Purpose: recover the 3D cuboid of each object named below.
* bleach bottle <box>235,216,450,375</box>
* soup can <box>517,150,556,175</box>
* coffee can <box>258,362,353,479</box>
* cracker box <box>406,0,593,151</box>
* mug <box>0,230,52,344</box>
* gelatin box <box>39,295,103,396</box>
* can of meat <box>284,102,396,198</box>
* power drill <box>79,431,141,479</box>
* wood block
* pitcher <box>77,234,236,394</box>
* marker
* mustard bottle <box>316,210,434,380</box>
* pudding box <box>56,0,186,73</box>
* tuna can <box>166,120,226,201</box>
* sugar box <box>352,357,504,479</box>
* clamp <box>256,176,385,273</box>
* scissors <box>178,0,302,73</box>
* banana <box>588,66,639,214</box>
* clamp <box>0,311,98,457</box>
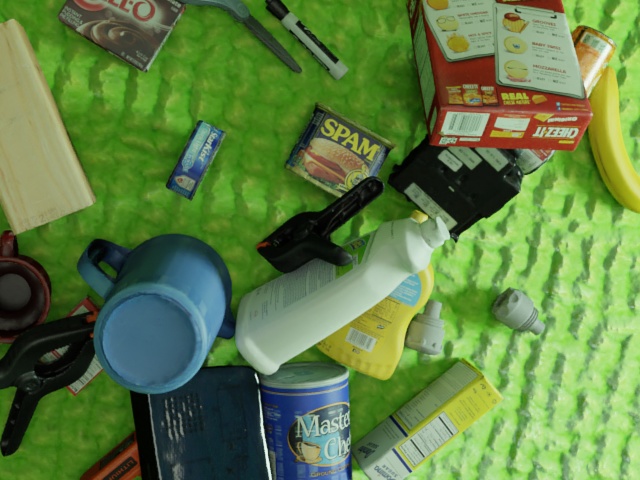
[{"bbox_3d":[0.026,0.049,1.151,0.251,0.102,0.068,-29,122,22],"label":"bleach bottle"},{"bbox_3d":[0.220,-0.131,1.224,0.102,0.068,0.068,41,89,-10],"label":"soup can"},{"bbox_3d":[-0.016,0.217,1.207,0.102,0.103,0.140,-4,96,-8],"label":"coffee can"},{"bbox_3d":[0.188,-0.198,1.159,0.164,0.072,0.213,1,55,-8],"label":"cracker box"},{"bbox_3d":[-0.336,0.047,1.157,0.093,0.081,0.117,-3,96,-8],"label":"mug"},{"bbox_3d":[-0.269,0.118,1.200,0.089,0.030,0.073,-43,101,-1],"label":"gelatin box"},{"bbox_3d":[0.020,-0.095,1.207,0.102,0.057,0.084,29,94,-9],"label":"can of meat"},{"bbox_3d":[-0.188,0.322,1.218,0.184,0.057,0.187,-41,102,-6],"label":"power drill"},{"bbox_3d":[-0.321,-0.119,1.139,0.090,0.091,0.206,-22,98,-6],"label":"wood block"},{"bbox_3d":[-0.171,0.070,1.101,0.149,0.243,0.145,-10,98,-1],"label":"pitcher"},{"bbox_3d":[-0.016,-0.230,1.207,0.121,0.020,0.020,44,88,-10],"label":"marker"},{"bbox_3d":[0.075,0.056,1.213,0.096,0.058,0.192,26,100,9],"label":"mustard bottle"},{"bbox_3d":[-0.216,-0.249,1.167,0.113,0.039,0.090,32,90,-10],"label":"pudding box"},{"bbox_3d":[-0.137,-0.088,1.170,0.033,0.086,0.086,27,91,-8],"label":"tuna can"},{"bbox_3d":[0.121,0.213,1.231,0.176,0.093,0.048,-40,99,-2],"label":"sugar box"},{"bbox_3d":[-0.008,0.001,1.160,0.172,0.120,0.039,-28,114,38],"label":"clamp"},{"bbox_3d":[-0.105,-0.250,1.176,0.096,0.016,0.201,-41,101,-37],"label":"scissors"},{"bbox_3d":[0.355,-0.106,1.264,0.069,0.037,0.198,-31,100,-20],"label":"banana"},{"bbox_3d":[-0.321,0.142,1.132,0.210,0.036,0.164,-41,139,10],"label":"clamp"}]
